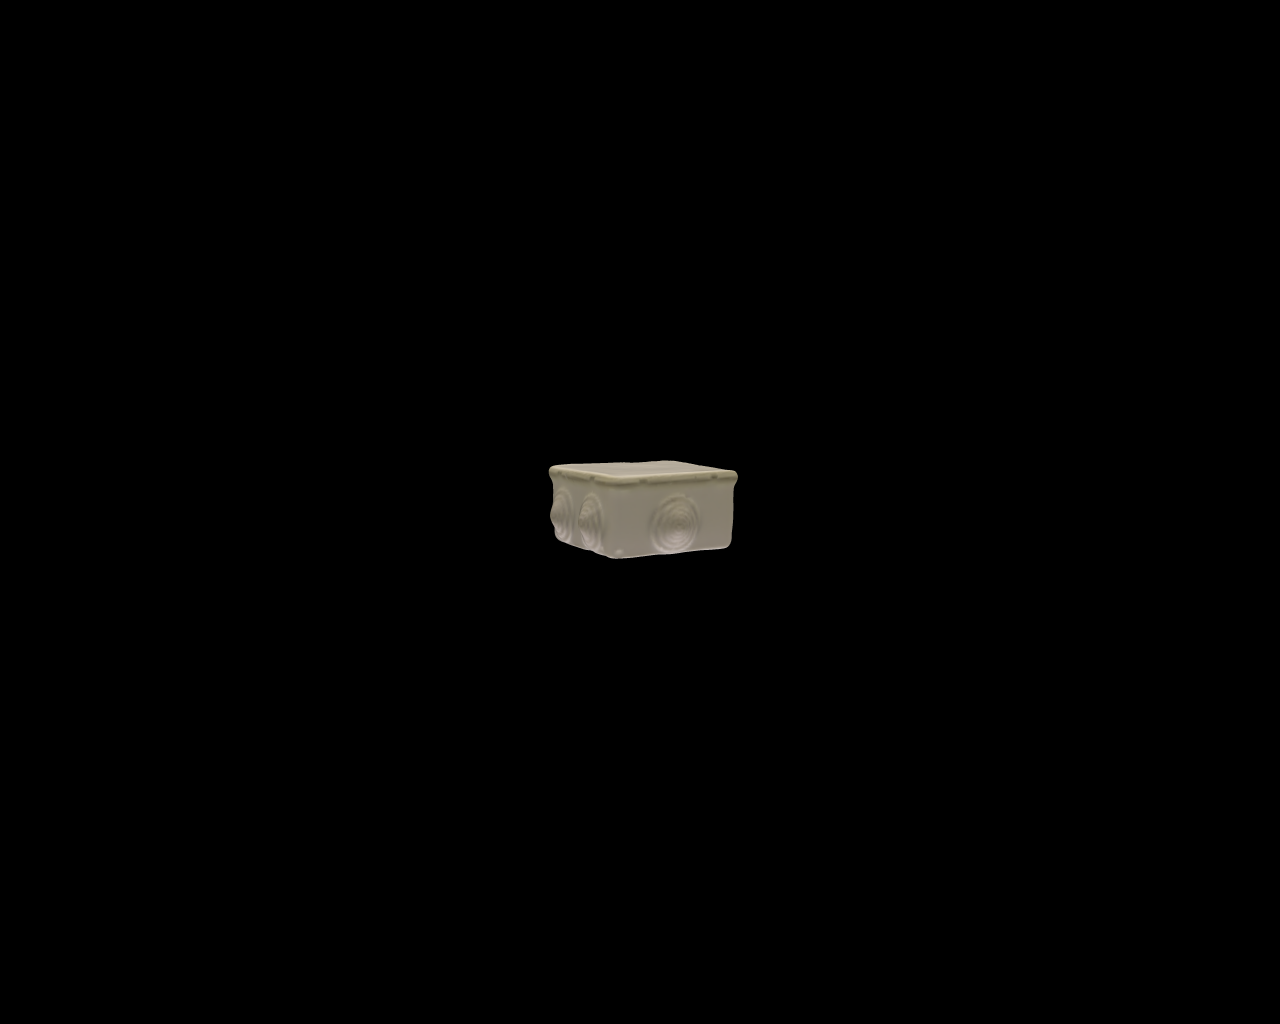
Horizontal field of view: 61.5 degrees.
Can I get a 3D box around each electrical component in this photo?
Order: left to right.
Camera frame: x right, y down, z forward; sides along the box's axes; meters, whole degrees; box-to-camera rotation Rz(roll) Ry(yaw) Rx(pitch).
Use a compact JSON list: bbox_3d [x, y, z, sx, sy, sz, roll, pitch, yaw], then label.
[{"bbox_3d":[0.001,-0.003,0.650,0.100,0.048,0.100,-4,8,-27],"label":"electrical component"}]
